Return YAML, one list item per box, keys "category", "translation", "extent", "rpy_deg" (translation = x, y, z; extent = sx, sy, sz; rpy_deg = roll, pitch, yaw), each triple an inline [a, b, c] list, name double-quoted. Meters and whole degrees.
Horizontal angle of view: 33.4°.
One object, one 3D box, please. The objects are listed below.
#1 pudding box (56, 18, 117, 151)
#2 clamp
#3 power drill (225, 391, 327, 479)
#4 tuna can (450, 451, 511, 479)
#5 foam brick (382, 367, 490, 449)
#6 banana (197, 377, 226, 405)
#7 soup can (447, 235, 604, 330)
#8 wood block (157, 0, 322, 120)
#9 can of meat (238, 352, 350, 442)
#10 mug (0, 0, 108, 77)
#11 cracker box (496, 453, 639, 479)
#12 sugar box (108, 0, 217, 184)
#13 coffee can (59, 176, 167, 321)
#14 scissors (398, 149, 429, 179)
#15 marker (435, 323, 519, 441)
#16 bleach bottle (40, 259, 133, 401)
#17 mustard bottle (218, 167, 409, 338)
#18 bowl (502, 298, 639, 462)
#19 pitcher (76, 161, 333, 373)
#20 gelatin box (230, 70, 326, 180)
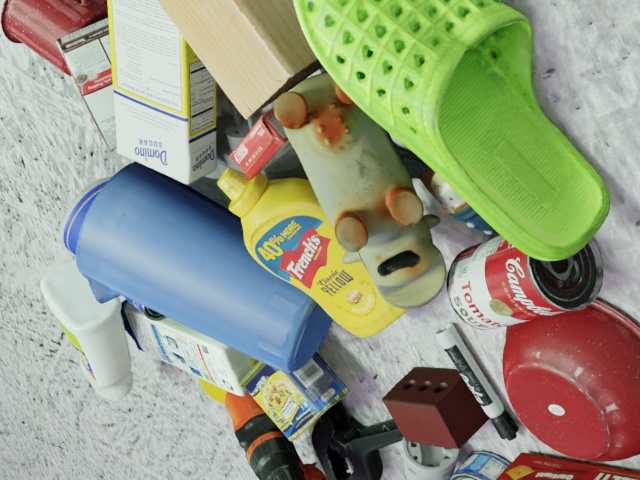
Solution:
- category: "pudding box"
  translation: [-0.181, -0.151, 0.997]
  extent: [0.039, 0.090, 0.113]
  rpy_deg: [-122, 9, -55]
- category: "clamp"
  translation: [0.038, 0.215, 1.153]
  extent: [0.165, 0.036, 0.210]
  rpy_deg: [29, 139, 33]
- category: "power drill"
  translation: [-0.031, 0.263, 1.185]
  extent: [0.187, 0.057, 0.184]
  rpy_deg: [63, 177, -40]
- category: "tuna can"
  translation: [0.166, 0.246, 1.023]
  extent: [0.086, 0.033, 0.086]
  rpy_deg: [33, 144, 27]
- category: "foam brick"
  translation: [0.107, 0.155, 0.987]
  extent: [0.078, 0.052, 0.051]
  rpy_deg: [-5, 118, 53]
- category: "banana"
  translation: [-0.099, 0.171, 1.283]
  extent: [0.198, 0.037, 0.069]
  rpy_deg: [0, 123, 52]
- category: "soup can"
  translation: [0.149, 0.027, 0.789]
  extent: [0.068, 0.068, 0.102]
  rpy_deg: [55, 149, -6]
- category: "wood block"
  translation: [-0.072, -0.209, 0.809]
  extent: [0.206, 0.090, 0.091]
  rpy_deg: [53, 149, -4]
- category: "can of meat"
  translation: [-0.027, 0.151, 1.099]
  extent: [0.084, 0.057, 0.102]
  rpy_deg: [49, 143, 6]
- category: "mug"
  translation: [-0.243, -0.218, 1.022]
  extent: [0.081, 0.093, 0.117]
  rpy_deg: [36, 138, 15]
- category: "cracker box"
  translation: [0.257, 0.294, 0.922]
  extent: [0.164, 0.072, 0.213]
  rpy_deg: [-3, 119, 52]
- category: "sugar box"
  translation: [-0.135, -0.145, 0.921]
  extent: [0.093, 0.048, 0.176]
  rpy_deg: [25, 131, 29]
- category: "coffee can"
  translation: [-0.205, 0.009, 1.189]
  extent: [0.140, 0.102, 0.103]
  rpy_deg: [37, 146, 22]
- category: "scissors"
  translation: [0.078, -0.045, 0.856]
  extent: [0.202, 0.016, 0.096]
  rpy_deg: [23, 141, 37]
- category: "marker"
  translation: [0.141, 0.128, 0.949]
  extent: [0.121, 0.020, 0.020]
  rpy_deg: [57, 148, -9]
- category: "bleach bottle"
  translation: [-0.267, 0.131, 1.299]
  extent: [0.103, 0.068, 0.251]
  rpy_deg: [44, 157, 29]
- category: "mustard bottle"
  translation: [-0.006, 0.001, 0.910]
  extent: [0.191, 0.058, 0.096]
  rpy_deg: [37, 132, -13]
- category: "bowl"
  translation: [0.199, 0.118, 0.831]
  extent: [0.162, 0.055, 0.162]
  rpy_deg: [32, 143, 28]
- category: "pitcher"
  translation: [-0.100, 0.020, 1.035]
  extent: [0.243, 0.144, 0.149]
  rpy_deg: [26, 142, 16]
- category: "gelatin box"
  translation: [-0.024, -0.095, 0.864]
  extent: [0.030, 0.089, 0.073]
  rpy_deg: [50, 149, 0]
